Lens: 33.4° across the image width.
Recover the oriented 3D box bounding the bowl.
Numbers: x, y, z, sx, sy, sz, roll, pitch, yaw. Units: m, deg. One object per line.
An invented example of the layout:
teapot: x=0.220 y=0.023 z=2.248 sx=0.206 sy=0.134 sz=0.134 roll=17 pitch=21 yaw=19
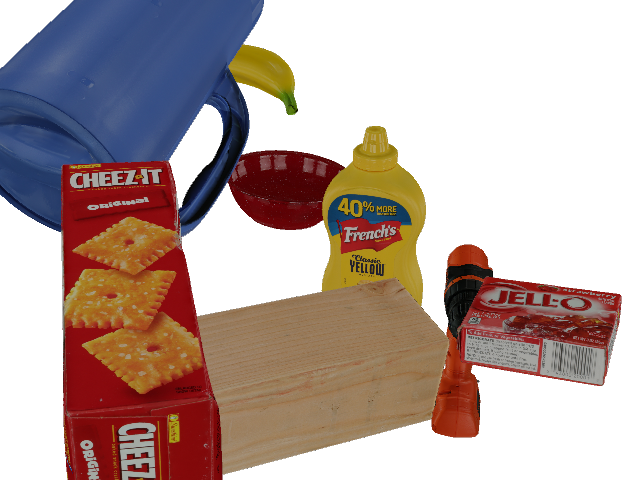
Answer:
bowl: x=-0.042 y=-0.056 z=1.305 sx=0.162 sy=0.055 sz=0.162 roll=5 pitch=26 yaw=-3

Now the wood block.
wood block: x=-0.015 y=0.106 z=0.843 sx=0.205 sy=0.090 sz=0.091 roll=-10 pitch=37 yaw=-25

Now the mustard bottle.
mustard bottle: x=0.050 y=-0.016 z=1.001 sx=0.096 sy=0.192 sz=0.058 roll=8 pitch=29 yaw=15

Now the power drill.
power drill: x=0.156 y=0.118 z=1.164 sx=0.057 sy=0.188 sz=0.184 roll=7 pitch=24 yaw=6

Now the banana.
banana: x=-0.105 y=-0.165 z=1.039 sx=0.198 sy=0.037 sz=0.069 roll=9 pitch=45 yaw=19

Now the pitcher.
pitcher: x=-0.128 y=-0.121 z=0.774 sx=0.145 sy=0.149 sz=0.242 roll=7 pitch=48 yaw=28

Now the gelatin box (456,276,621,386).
gelatin box: x=0.136 y=0.053 z=0.660 sx=0.089 sy=0.030 sz=0.073 roll=8 pitch=25 yaw=19

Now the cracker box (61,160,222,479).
cracker box: x=-0.098 y=0.078 z=0.575 sx=0.072 sy=0.164 sz=0.214 roll=-4 pitch=34 yaw=-11
